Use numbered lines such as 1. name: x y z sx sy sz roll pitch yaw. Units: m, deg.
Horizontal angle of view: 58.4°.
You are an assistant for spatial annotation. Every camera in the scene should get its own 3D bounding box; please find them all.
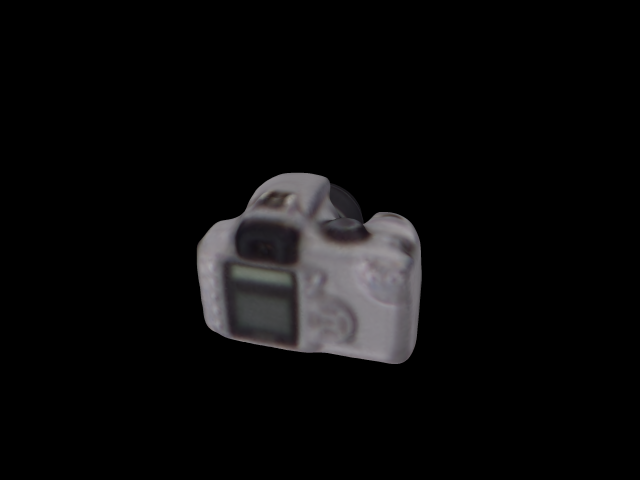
1. camera: 0.004 0.001 0.400 0.143 0.101 0.137 7 27 14
